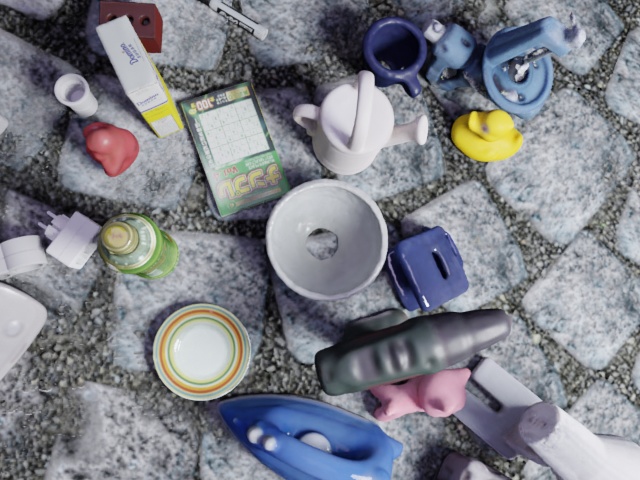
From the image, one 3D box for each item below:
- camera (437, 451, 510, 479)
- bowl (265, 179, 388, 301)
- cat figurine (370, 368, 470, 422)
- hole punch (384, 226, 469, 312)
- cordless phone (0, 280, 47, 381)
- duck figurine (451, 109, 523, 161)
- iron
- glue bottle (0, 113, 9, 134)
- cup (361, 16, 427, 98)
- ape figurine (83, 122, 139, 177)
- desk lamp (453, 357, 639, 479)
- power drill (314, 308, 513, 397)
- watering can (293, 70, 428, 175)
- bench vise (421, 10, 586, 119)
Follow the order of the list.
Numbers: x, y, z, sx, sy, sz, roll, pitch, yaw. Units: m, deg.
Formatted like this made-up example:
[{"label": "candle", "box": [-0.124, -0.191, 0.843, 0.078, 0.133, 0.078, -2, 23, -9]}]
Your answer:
[{"label": "camera", "box": [0.223, 0.380, 0.767, 0.143, 0.100, 0.137, 29, 81, -2]}, {"label": "bowl", "box": [0.007, 0.003, 0.800, 0.167, 0.074, 0.167, 1, 83, -6]}, {"label": "cat figurine", "box": [0.138, 0.211, 0.768, 0.128, 0.117, 0.067, -14, 85, -8]}, {"label": "hole punch", "box": [0.153, 0.037, 0.804, 0.101, 0.091, 0.109, -24, 86, -8]}, {"label": "cordless phone", "box": [-0.425, 0.117, 0.683, 0.094, 0.185, 0.148, 34, 81, -1]}, {"label": "duck figurine", "box": [0.254, -0.161, 0.841, 0.104, 0.086, 0.077, 17, 82, -4]}, {"label": "iron", "box": [-0.017, 0.270, 0.732, 0.258, 0.141, 0.119, 22, 82, -3]}, {"label": "glue bottle", "box": [-0.463, -0.184, 0.720, 0.078, 0.173, 0.037, 33, 81, -1]}, {"label": "cup", "box": [0.106, -0.249, 0.830, 0.092, 0.095, 0.118, -28, 87, -8]}, {"label": "ape figurine", "box": [-0.288, -0.128, 0.773, 0.076, 0.092, 0.078, -10, 84, -7]}, {"label": "desk lamp", "box": [0.294, 0.260, 0.731, 0.203, 0.213, 0.118, 39, 81, -1]}, {"label": "power drill", "box": [0.101, 0.132, 0.728, 0.230, 0.208, 0.075, -18, 85, -8]}, {"label": "watering can", "box": [0.055, -0.159, 0.764, 0.173, 0.194, 0.101, -13, 85, -7]}, {"label": "bench vise", "box": [0.243, -0.245, 0.781, 0.207, 0.219, 0.121, 8, 82, -5]}]
